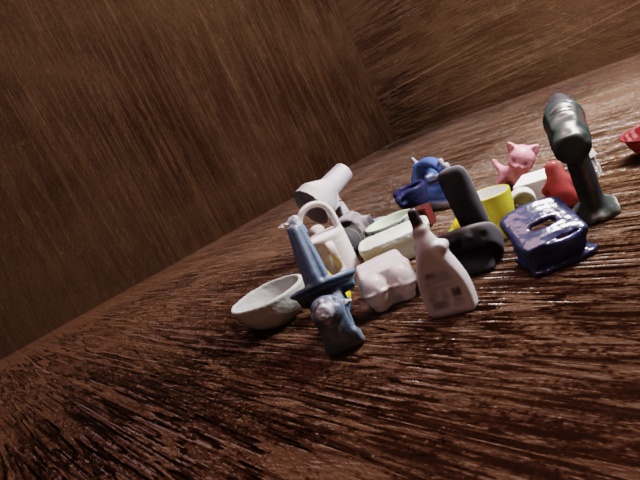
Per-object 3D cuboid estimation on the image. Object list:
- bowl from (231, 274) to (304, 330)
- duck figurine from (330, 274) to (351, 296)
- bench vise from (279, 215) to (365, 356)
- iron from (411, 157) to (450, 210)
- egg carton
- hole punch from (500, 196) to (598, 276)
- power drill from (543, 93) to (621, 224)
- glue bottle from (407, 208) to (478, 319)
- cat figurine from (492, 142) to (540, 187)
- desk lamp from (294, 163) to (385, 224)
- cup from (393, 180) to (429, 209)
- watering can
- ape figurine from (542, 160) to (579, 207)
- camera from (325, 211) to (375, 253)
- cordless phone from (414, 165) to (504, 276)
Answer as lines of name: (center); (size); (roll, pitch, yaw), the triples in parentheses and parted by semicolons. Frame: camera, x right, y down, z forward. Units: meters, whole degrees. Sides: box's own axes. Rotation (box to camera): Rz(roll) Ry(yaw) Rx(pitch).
bowl: (-0.097, 0.141, 1.199); (0.167, 0.075, 0.167); (-24, 11, 5)
duck figurine: (0.013, 0.095, 1.141); (0.077, 0.086, 0.105); (-21, 11, 19)
bench vise: (0.008, 0.063, 0.944); (0.121, 0.220, 0.207); (-28, 11, -12)
iron: (0.320, -0.166, 1.544); (0.119, 0.141, 0.258); (-28, 11, -12)
egg carton: (0.121, 0.072, 1.049); (0.107, 0.069, 0.150); (-25, 11, 2)
hole punch: (0.346, -0.010, 0.874); (0.108, 0.091, 0.101); (-25, 11, 3)
power drill: (0.438, -0.141, 0.978); (0.075, 0.208, 0.230); (-20, 12, 25)
glue bottle: (0.170, 0.031, 0.854); (0.078, 0.173, 0.037); (-19, 13, 31)
cat figurine: (0.461, -0.179, 1.352); (0.067, 0.118, 0.127); (-32, 13, -30)
desk lamp: (0.052, -0.096, 1.622); (0.204, 0.214, 0.117); (-32, 13, -30)
cup: (0.243, -0.093, 1.497); (0.091, 0.095, 0.118); (-15, 15, 42)
watering can: (0.010, 0.006, 1.284); (0.101, 0.194, 0.172); (-31, 12, -26)
ape figurine: (0.460, -0.110, 1.097); (0.077, 0.092, 0.076); (-15, 15, 42)
camera: (0.063, -0.007, 1.478); (0.142, 0.101, 0.137); (-19, 12, 30)
cordless phone: (0.224, -0.030, 0.994); (0.147, 0.185, 0.094); (-20, 12, 26)
